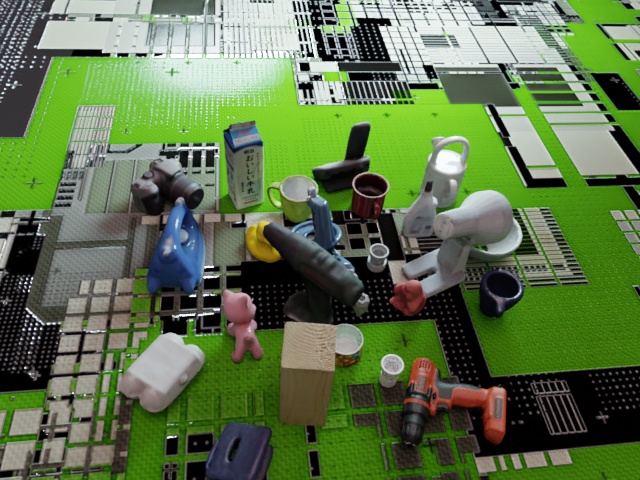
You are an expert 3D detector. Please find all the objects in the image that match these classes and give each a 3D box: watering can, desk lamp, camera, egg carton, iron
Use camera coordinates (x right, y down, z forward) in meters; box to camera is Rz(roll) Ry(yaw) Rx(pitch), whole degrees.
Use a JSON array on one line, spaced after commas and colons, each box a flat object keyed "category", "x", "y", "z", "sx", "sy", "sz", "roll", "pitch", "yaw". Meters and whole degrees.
[{"category": "watering can", "x": 0.314, "y": -0.188, "z": 1.449, "sx": 0.101, "sy": 0.194, "sz": 0.172, "roll": -20, "pitch": 53, "yaw": -22}, {"category": "desk lamp", "x": 0.304, "y": 0.002, "z": 1.264, "sx": 0.204, "sy": 0.213, "sz": 0.117, "roll": -23, "pitch": 54, "yaw": -24}, {"category": "camera", "x": -0.362, "y": -0.127, "z": 1.387, "sx": 0.136, "sy": 0.101, "sz": 0.143, "roll": 29, "pitch": 52, "yaw": 19}, {"category": "egg carton", "x": -0.294, "y": 0.249, "z": 1.078, "sx": 0.107, "sy": 0.069, "sz": 0.150, "roll": 25, "pitch": 51, "yaw": 16}, {"category": "iron", "x": -0.314, "y": -0.010, "z": 1.259, "sx": 0.118, "sy": 0.141, "sz": 0.258, "roll": 1, "pitch": 48, "yaw": -4}]

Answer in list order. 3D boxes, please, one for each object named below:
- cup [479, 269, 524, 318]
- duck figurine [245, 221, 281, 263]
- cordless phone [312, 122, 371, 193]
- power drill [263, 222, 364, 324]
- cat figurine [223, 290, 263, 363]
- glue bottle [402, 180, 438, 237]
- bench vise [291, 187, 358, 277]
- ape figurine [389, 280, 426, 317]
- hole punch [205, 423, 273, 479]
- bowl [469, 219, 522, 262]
[{"category": "cup", "x": 0.380, "y": 0.135, "z": 1.233, "sx": 0.091, "sy": 0.095, "sz": 0.118, "roll": 13, "pitch": 48, "yaw": 6}, {"category": "duck figurine", "x": -0.128, "y": -0.008, "z": 1.315, "sx": 0.078, "sy": 0.086, "sz": 0.104, "roll": -33, "pitch": 59, "yaw": -30}, {"category": "cordless phone", "x": 0.059, "y": -0.221, "z": 1.458, "sx": 0.148, "sy": 0.185, "sz": 0.094, "roll": -19, "pitch": 52, "yaw": -21}, {"category": "power drill", "x": -0.022, "y": 0.085, "z": 1.160, "sx": 0.229, "sy": 0.208, "sz": 0.076, "roll": 28, "pitch": 51, "yaw": 18}, {"category": "cat figurine", "x": -0.155, "y": 0.161, "z": 1.138, "sx": 0.067, "sy": 0.118, "sz": 0.127, "roll": -11, "pitch": 50, "yaw": -15}, {"category": "glue bottle", "x": 0.244, "y": -0.075, "z": 1.354, "sx": 0.078, "sy": 0.173, "sz": 0.037, "roll": 0, "pitch": 48, "yaw": -6}, {"category": "bench vise", "x": 0.019, "y": -0.002, "z": 1.234, "sx": 0.207, "sy": 0.220, "sz": 0.122, "roll": 31, "pitch": 52, "yaw": 20}, {"category": "ape figurine", "x": 0.195, "y": 0.118, "z": 1.230, "sx": 0.076, "sy": 0.092, "sz": 0.077, "roll": 1, "pitch": 48, "yaw": -5}, {"category": "hole punch", "x": -0.138, "y": 0.369, "z": 0.972, "sx": 0.101, "sy": 0.091, "sz": 0.109, "roll": 15, "pitch": 48, "yaw": 8}, {"category": "bowl", "x": 0.391, "y": -0.005, "z": 1.373, "sx": 0.167, "sy": 0.075, "sz": 0.167, "roll": 3, "pitch": 48, "yaw": -3}]
